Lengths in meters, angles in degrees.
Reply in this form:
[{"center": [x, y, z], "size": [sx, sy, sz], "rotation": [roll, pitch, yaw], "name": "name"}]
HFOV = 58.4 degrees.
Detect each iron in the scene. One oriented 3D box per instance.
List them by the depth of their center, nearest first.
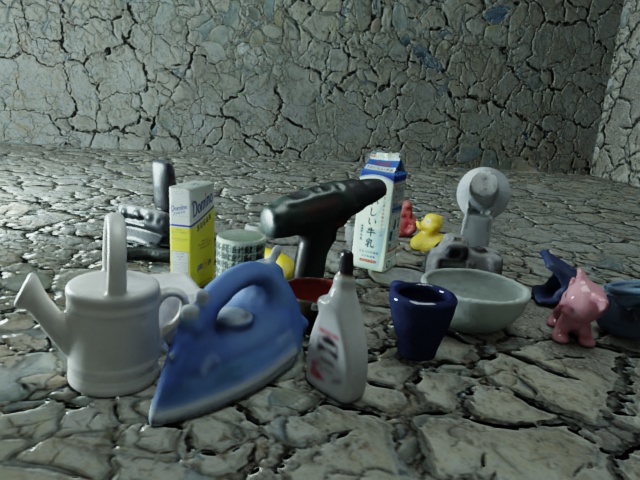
[{"center": [-0.107, 0.096, 0.671], "size": [0.118, 0.141, 0.259], "rotation": [11, 16, 22], "name": "iron"}]

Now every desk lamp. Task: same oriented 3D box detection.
[{"center": [0.349, -0.051, 1.249], "size": [0.117, 0.213, 0.203], "rotation": [9, 15, 15], "name": "desk lamp"}]

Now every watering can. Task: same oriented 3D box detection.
[{"center": [-0.237, 0.067, 0.637], "size": [0.173, 0.194, 0.100], "rotation": [-9, 20, -42], "name": "watering can"}]

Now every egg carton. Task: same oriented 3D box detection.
[{"center": [-0.213, 0.094, 0.790], "size": [0.107, 0.069, 0.149], "rotation": [-3, 16, -28], "name": "egg carton"}]

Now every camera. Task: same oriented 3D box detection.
[{"center": [0.272, 0.036, 1.114], "size": [0.143, 0.101, 0.137], "rotation": [6, 14, 4], "name": "camera"}]

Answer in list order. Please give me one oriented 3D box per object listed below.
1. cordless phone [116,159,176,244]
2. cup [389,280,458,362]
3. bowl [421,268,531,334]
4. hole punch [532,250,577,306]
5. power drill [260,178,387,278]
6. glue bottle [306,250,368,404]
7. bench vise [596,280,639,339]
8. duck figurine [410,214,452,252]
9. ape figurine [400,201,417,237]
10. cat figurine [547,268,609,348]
[{"center": [-0.353, -0.081, 1.194], "size": [0.147, 0.185, 0.094], "rotation": [10, 15, 20], "name": "cordless phone"}, {"center": [0.128, 0.111, 0.785], "size": [0.092, 0.095, 0.117], "rotation": [-3, 16, -28], "name": "cup"}, {"center": [0.239, 0.102, 0.898], "size": [0.167, 0.075, 0.167], "rotation": [5, 14, -1], "name": "bowl"}, {"center": [0.450, 0.071, 1.055], "size": [0.101, 0.091, 0.109], "rotation": [8, 15, 11], "name": "hole punch"}, {"center": [0.009, 0.003, 0.936], "size": [0.230, 0.208, 0.075], "rotation": [-6, 18, -35], "name": "power drill"}, {"center": [0.023, 0.095, 0.656], "size": [0.077, 0.173, 0.037], "rotation": [18, 19, 41], "name": "glue bottle"}, {"center": [0.532, 0.063, 0.851], "size": [0.206, 0.220, 0.122], "rotation": [16, 18, 37], "name": "bench vise"}, {"center": [0.270, -0.019, 1.358], "size": [0.104, 0.086, 0.077], "rotation": [4, 14, -2], "name": "duck figurine"}, {"center": [0.215, -0.056, 1.469], "size": [0.077, 0.092, 0.076], "rotation": [11, 16, 24], "name": "ape figurine"}, {"center": [0.397, 0.098, 0.879], "size": [0.067, 0.118, 0.128], "rotation": [8, 15, 12], "name": "cat figurine"}]
